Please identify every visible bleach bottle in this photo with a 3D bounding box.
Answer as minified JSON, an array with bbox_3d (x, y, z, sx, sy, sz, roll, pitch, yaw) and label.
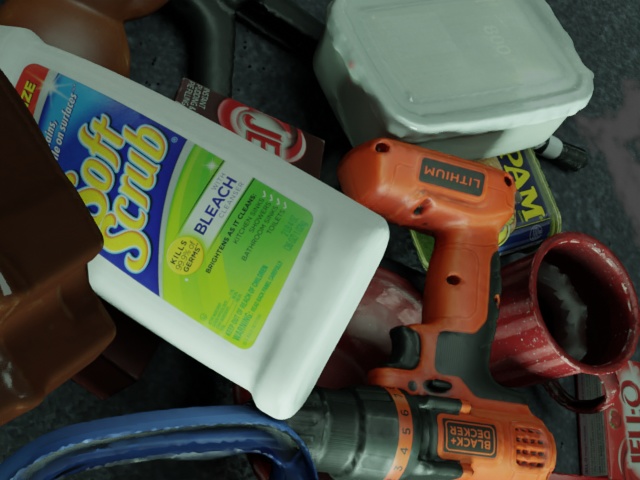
[{"bbox_3d":[-0.099,-0.023,0.484,0.251,0.068,0.102,28,84,9],"label":"bleach bottle"}]

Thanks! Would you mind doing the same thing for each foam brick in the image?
[{"bbox_3d":[-0.107,0.035,0.565,0.053,0.051,0.078,39,57,-13],"label":"foam brick"}]

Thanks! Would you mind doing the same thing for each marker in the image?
[{"bbox_3d":[0.149,-0.077,0.785,0.121,0.020,0.020,20,63,-25],"label":"marker"}]

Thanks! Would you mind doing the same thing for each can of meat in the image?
[{"bbox_3d":[0.101,-0.032,0.716,0.083,0.058,0.102,-15,81,-32],"label":"can of meat"}]

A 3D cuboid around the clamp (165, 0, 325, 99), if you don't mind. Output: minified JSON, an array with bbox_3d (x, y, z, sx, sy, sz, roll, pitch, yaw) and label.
[{"bbox_3d":[-0.062,-0.144,0.667,0.164,0.036,0.210,-40,100,-36],"label":"clamp"}]

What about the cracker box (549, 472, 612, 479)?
[{"bbox_3d":[0.190,0.236,0.664,0.213,0.072,0.164,14,66,-27],"label":"cracker box"}]

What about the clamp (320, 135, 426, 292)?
[{"bbox_3d":[-0.004,0.001,0.650,0.171,0.039,0.120,-22,83,-29],"label":"clamp"}]

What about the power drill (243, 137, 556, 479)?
[{"bbox_3d":[0.045,0.042,0.586,0.184,0.057,0.187,13,69,-27],"label":"power drill"}]

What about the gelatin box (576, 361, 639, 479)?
[{"bbox_3d":[0.217,0.130,0.744,0.073,0.030,0.089,13,66,-27],"label":"gelatin box"}]

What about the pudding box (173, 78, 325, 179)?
[{"bbox_3d":[-0.048,-0.028,0.575,0.090,0.039,0.113,22,42,-13],"label":"pudding box"}]

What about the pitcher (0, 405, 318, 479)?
[{"bbox_3d":[-0.109,0.166,0.455,0.242,0.145,0.149,1,58,-23],"label":"pitcher"}]

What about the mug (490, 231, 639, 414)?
[{"bbox_3d":[0.152,0.061,0.698,0.093,0.082,0.117,-31,90,-36],"label":"mug"}]

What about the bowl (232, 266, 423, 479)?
[{"bbox_3d":[0.011,0.096,0.614,0.161,0.055,0.162,11,67,-28],"label":"bowl"}]
